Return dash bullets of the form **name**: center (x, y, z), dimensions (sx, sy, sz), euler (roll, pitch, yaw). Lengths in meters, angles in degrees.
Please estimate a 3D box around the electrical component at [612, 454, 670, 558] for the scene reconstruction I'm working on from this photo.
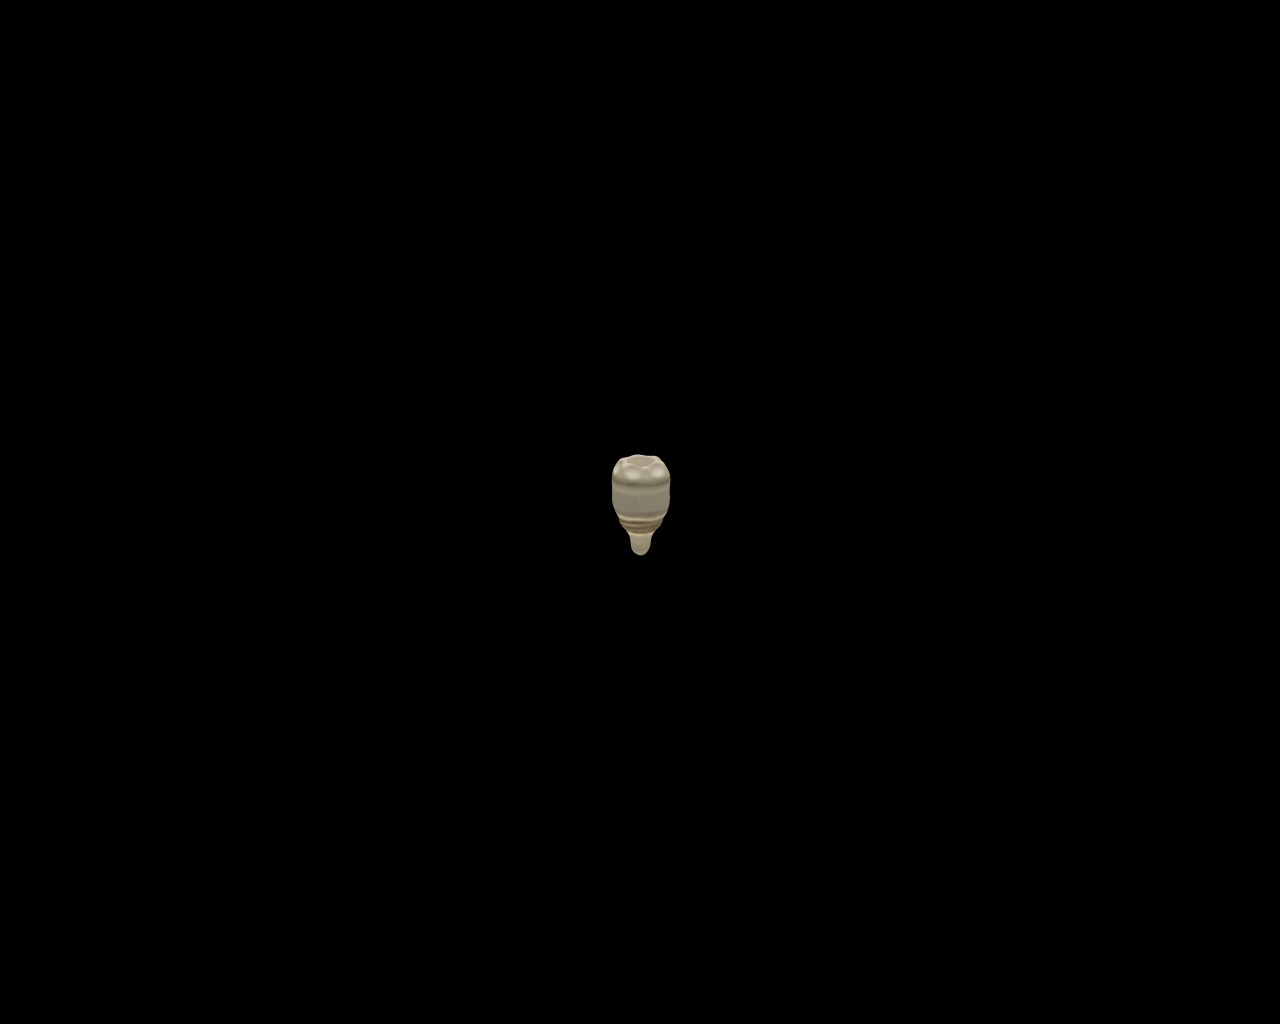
- **electrical component**: center (0.001, -0.003, 0.650), dimensions (0.035, 0.061, 0.035), euler (0, 18, 0)
